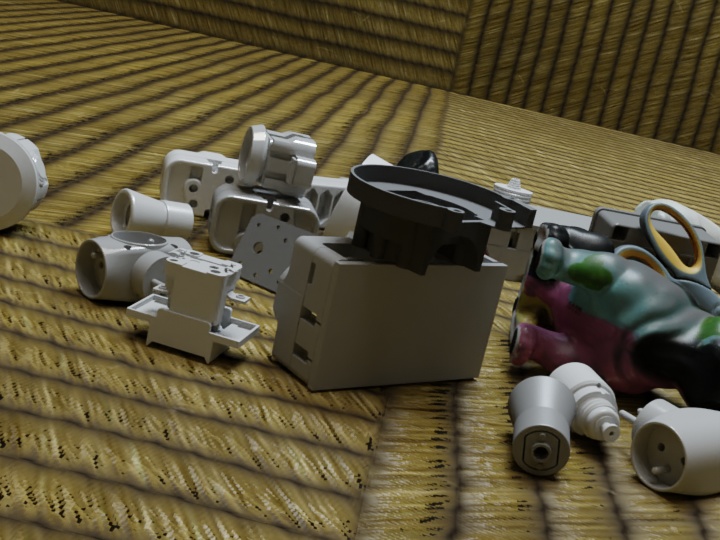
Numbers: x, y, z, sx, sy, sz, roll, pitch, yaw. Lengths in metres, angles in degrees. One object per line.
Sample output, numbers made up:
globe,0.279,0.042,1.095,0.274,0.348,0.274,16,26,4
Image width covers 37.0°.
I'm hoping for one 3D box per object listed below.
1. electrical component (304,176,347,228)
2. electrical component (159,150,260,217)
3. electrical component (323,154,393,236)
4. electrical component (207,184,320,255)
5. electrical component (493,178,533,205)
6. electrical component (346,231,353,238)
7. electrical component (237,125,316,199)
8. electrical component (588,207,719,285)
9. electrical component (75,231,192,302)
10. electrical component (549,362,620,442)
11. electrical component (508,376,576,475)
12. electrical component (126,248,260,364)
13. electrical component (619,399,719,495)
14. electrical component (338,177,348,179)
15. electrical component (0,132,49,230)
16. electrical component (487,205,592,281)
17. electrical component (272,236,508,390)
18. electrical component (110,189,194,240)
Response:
electrical component,-0.050,-0.077,1.142,0.083,0.047,0.076,3,18,-34
electrical component,-0.151,-0.086,1.079,0.095,0.053,0.059,9,16,-14
electrical component,0.005,-0.062,1.049,0.064,0.099,0.099,25,19,18
electrical component,-0.089,-0.043,0.980,0.095,0.053,0.059,9,16,-13
electrical component,0.164,-0.062,1.198,0.043,0.081,0.043,12,16,-3
electrical component,0.000,0.000,0.893,0.048,0.066,0.055,34,0,14
electrical component,-0.077,-0.099,0.974,0.057,0.058,0.078,11,16,-18
electrical component,0.256,0.008,0.977,0.109,0.108,0.056,10,19,-10
electrical component,-0.153,0.002,0.782,0.077,0.044,0.079,-3,18,-44
electrical component,0.153,0.092,0.723,0.040,0.040,0.078,9,16,-15
electrical component,0.113,0.099,0.671,0.044,0.044,0.065,14,20,5
electrical component,-0.109,0.022,0.720,0.081,0.063,0.042,15,14,10
electrical component,0.205,0.109,0.700,0.077,0.043,0.079,1,20,-36
electrical component,-0.002,-0.081,1.218,0.061,0.035,0.035,22,18,20
electrical component,-0.298,-0.075,0.879,0.080,0.080,0.051,12,11,-1
electrical component,0.194,-0.026,1.132,0.186,0.060,0.105,11,16,-8
electrical component,0.020,0.027,0.753,0.150,0.089,0.062,0,20,-38
electrical component,-0.179,-0.045,0.941,0.065,0.044,0.044,7,16,-38
